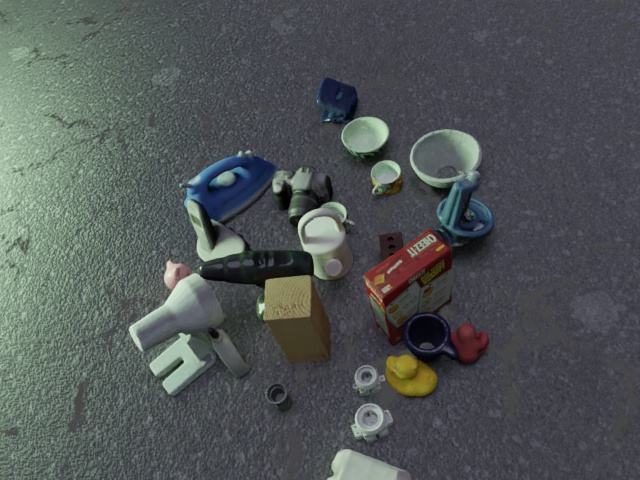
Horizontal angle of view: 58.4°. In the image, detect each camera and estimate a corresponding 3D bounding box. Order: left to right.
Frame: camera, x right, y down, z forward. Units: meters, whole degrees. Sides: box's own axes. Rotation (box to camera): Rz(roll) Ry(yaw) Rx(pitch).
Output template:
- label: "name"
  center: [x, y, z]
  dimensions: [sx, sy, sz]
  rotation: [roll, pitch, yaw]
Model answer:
- label: "camera"
  center: [-0.052, -0.104, 1.391]
  dimensions: [0.143, 0.101, 0.137]
  rotation: [3, 57, 15]

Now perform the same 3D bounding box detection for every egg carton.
- label: "egg carton"
  center: [0.084, 0.441, 1.010]
  dimensions: [0.150, 0.069, 0.107]
  rotation: [13, 60, 21]

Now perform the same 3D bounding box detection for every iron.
- label: "iron"
  center: [-0.228, -0.156, 1.442]
  dimensions: [0.258, 0.142, 0.118]
  rotation: [-35, 56, -11]

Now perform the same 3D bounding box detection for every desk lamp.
- label: "desk lamp"
  center: [-0.283, 0.192, 1.176]
  dimensions: [0.203, 0.214, 0.117]
  rotation: [-41, 57, -15]

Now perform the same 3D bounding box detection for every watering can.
- label: "watering can"
  center: [0.014, 0.004, 1.245]
  dimensions: [0.101, 0.194, 0.172]
  rotation: [-36, 56, -12]

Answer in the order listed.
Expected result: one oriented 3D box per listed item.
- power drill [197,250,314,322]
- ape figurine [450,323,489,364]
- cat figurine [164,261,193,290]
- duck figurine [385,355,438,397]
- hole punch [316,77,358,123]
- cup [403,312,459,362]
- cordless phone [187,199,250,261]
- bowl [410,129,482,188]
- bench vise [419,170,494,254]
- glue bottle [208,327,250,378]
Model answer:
- label: "power drill"
  center: [-0.117, 0.092, 1.208]
  dimensions: [0.229, 0.209, 0.075]
  rotation: [-12, 55, 5]
- label: "ape figurine"
  center: [0.287, 0.194, 1.116]
  dimensions: [0.077, 0.092, 0.076]
  rotation: [15, 61, 22]
- label: "cat figurine"
  center: [-0.315, 0.110, 1.298]
  dimensions: [0.067, 0.118, 0.127]
  rotation: [-11, 55, 6]
- label: "duck figurine"
  center: [0.174, 0.254, 1.105]
  dimensions: [0.104, 0.086, 0.077]
  rotation: [15, 61, 22]
- label: "hole punch"
  center: [0.048, -0.384, 1.563]
  dimensions: [0.101, 0.091, 0.109]
  rotation: [4, 58, 16]
- label: "cup"
  center: [0.222, 0.207, 1.120]
  dimensions: [0.117, 0.095, 0.092]
  rotation: [33, 69, 30]
- label: "cordless phone"
  center: [-0.239, -0.008, 1.318]
  dimensions: [0.147, 0.185, 0.094]
  rotation: [27, 66, 28]
- label: "bowl"
  center: [0.303, -0.183, 1.377]
  dimensions: [0.167, 0.075, 0.167]
  rotation: [-6, 55, 9]
- label: "bench vise"
  center: [0.282, -0.035, 1.193]
  dimensions: [0.121, 0.220, 0.208]
  rotation: [32, 69, 29]
- label: "glue bottle"
  center: [-0.193, 0.216, 1.163]
  dimensions: [0.037, 0.173, 0.078]
  rotation: [-32, 55, -9]
